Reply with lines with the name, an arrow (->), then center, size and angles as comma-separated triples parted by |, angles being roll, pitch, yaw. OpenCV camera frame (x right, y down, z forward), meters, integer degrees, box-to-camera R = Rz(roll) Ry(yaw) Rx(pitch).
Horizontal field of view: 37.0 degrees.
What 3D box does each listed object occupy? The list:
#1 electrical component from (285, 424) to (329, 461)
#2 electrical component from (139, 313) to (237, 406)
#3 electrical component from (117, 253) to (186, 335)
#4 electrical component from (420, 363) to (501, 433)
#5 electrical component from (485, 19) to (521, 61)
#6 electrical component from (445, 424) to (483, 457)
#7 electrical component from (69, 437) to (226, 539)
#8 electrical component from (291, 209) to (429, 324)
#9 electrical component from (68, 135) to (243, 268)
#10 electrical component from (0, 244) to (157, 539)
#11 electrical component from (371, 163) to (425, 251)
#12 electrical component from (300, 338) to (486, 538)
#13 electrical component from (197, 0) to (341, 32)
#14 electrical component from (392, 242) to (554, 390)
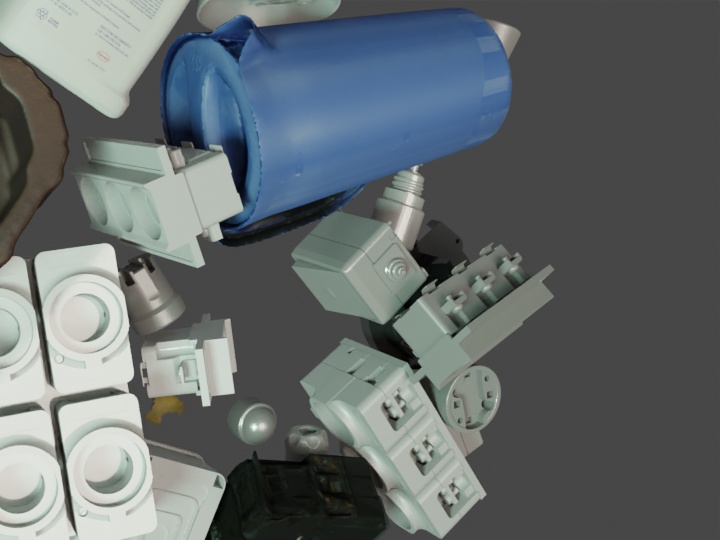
electrical component -> -0.043, 0.157, 0.862 | 0.035, 0.035, 0.061 | -7, 107, -33
electrical component -> -0.122, 0.064, 0.767 | 0.064, 0.081, 0.042 | -7, 105, -3
electrical component -> -0.151, 0.017, 0.759 | 0.040, 0.040, 0.046 | -35, 111, -23
electrical component -> 0.077, 0.098, 0.862 | 0.055, 0.047, 0.055 | -8, 104, -32
electrical component -> 0.104, -0.174, 0.885 | 0.045, 0.045, 0.055 | 14, 92, -35
electrical component -> 0.084, 0.117, 0.930 | 0.077, 0.047, 0.065 | -32, 116, -25
electrical component -> -0.158, 0.182, 0.777 | 0.078, 0.057, 0.113 | 24, 86, -35
electrical component -> 0.000, 0.000, 0.820 | 0.061, 0.096, 0.061 | -47, 121, -17
electrical component -> -0.133, -0.052, 0.705 | 0.063, 0.121, 0.078 | -28, 114, -29
electrical component -> -0.198, 0.083, 0.688 | 0.105, 0.060, 0.186 | -9, 90, -20
electrical component -> 0.033, -0.051, 0.866 | 0.040, 0.040, 0.078 | 19, 89, -35
electrical component -> 0.024, 0.138, 0.869 | 0.062, 0.089, 0.150 | -42, 119, -20
electrical component -> -0.062, -0.199, 0.741 | 0.099, 0.099, 0.064 | -1, 94, -34
electrical component -> 0.085, 0.031, 0.821 | 0.063, 0.078, 0.121 | 50, 44, 9
